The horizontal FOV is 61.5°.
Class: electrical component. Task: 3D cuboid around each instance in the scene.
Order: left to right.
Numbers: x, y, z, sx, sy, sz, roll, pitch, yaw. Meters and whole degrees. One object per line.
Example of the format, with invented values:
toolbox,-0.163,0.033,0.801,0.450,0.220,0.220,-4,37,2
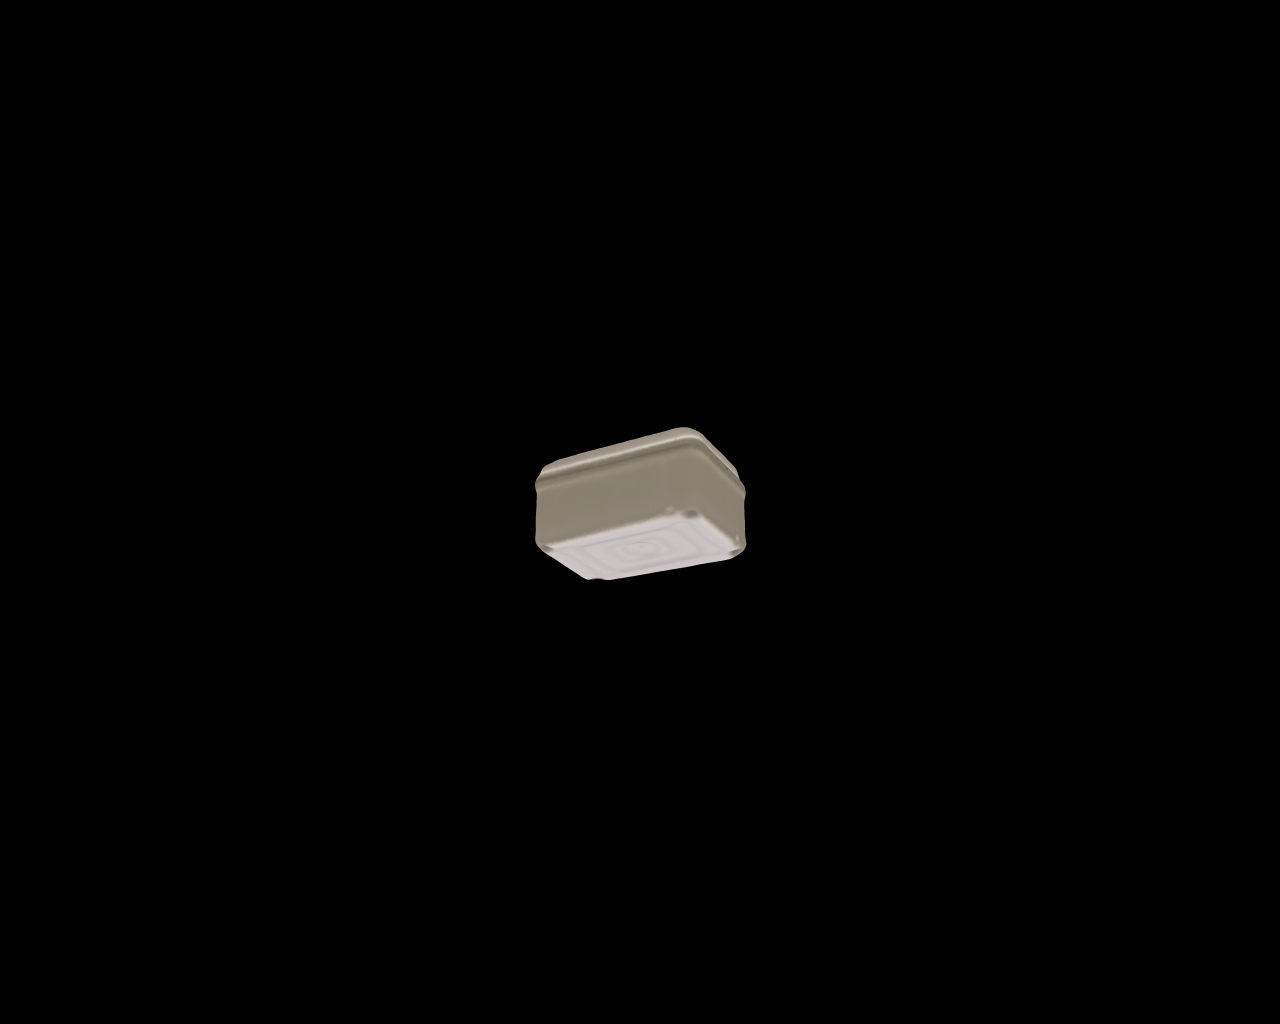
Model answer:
electrical component,0.001,-0.003,0.650,0.113,0.057,0.078,-12,-27,25
